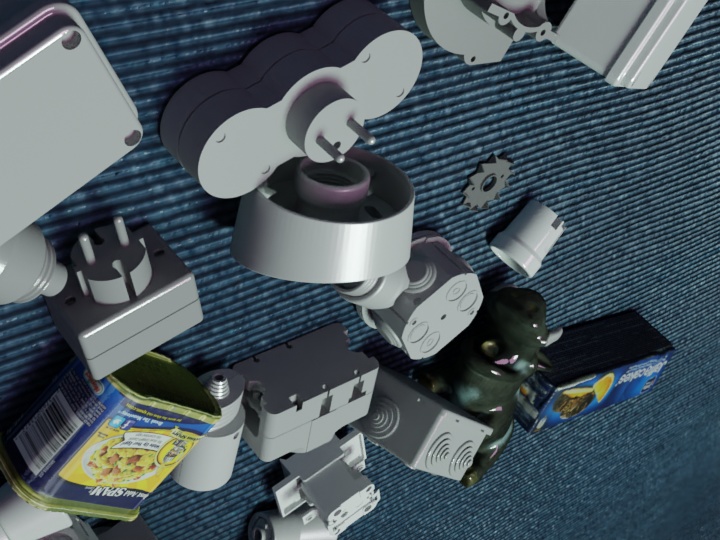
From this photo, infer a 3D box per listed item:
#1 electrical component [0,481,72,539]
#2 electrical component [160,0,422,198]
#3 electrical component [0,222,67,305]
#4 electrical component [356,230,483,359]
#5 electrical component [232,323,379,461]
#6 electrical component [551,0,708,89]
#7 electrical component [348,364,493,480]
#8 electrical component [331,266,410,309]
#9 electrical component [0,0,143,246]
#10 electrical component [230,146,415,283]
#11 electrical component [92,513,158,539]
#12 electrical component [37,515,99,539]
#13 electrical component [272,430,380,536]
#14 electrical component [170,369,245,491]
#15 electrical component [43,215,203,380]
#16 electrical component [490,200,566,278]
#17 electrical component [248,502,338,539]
[{"bbox_3d":[-0.199,0.141,0.611,0.055,0.045,0.045,-32,145,-20],"label":"electrical component"},{"bbox_3d":[-0.023,-0.079,0.540,0.138,0.074,0.052,-32,145,-20],"label":"electrical component"},{"bbox_3d":[-0.162,-0.004,0.495,0.043,0.043,0.062,-48,149,4],"label":"electrical component"},{"bbox_3d":[0.041,0.017,0.739,0.080,0.051,0.080,-29,144,-24],"label":"electrical component"},{"bbox_3d":[-0.039,0.084,0.722,0.089,0.050,0.055,-21,140,-33],"label":"electrical component"},{"bbox_3d":[0.175,-0.168,0.651,0.108,0.056,0.109,-58,167,19],"label":"electrical component"},{"bbox_3d":[0.037,0.111,0.795,0.048,0.100,0.100,-61,147,-1],"label":"electrical component"},{"bbox_3d":[0.000,0.000,0.681,0.043,0.043,0.062,-53,146,12],"label":"electrical component"},{"bbox_3d":[-0.154,-0.058,0.431,0.113,0.057,0.078,-39,147,-11],"label":"electrical component"},{"bbox_3d":[-0.019,-0.027,0.584,0.099,0.099,0.064,-18,132,-36],"label":"electrical component"},{"bbox_3d":[-0.160,0.240,0.747,0.089,0.062,0.150,-35,146,-16],"label":"electrical component"},{"bbox_3d":[-0.215,0.220,0.639,0.150,0.089,0.061,-38,147,-11],"label":"electrical component"},{"bbox_3d":[-0.022,0.162,0.815,0.081,0.064,0.042,-33,146,-19],"label":"electrical component"},{"bbox_3d":[-0.095,0.096,0.680,0.043,0.043,0.081,-17,138,-37],"label":"electrical component"},{"bbox_3d":[-0.123,0.004,0.543,0.066,0.047,0.076,-31,144,-22],"label":"electrical component"},{"bbox_3d":[0.126,-0.024,0.800,0.046,0.040,0.040,-51,148,-4],"label":"electrical component"},{"bbox_3d":[-0.055,0.204,0.846,0.065,0.044,0.044,1,125,-43],"label":"electrical component"}]
